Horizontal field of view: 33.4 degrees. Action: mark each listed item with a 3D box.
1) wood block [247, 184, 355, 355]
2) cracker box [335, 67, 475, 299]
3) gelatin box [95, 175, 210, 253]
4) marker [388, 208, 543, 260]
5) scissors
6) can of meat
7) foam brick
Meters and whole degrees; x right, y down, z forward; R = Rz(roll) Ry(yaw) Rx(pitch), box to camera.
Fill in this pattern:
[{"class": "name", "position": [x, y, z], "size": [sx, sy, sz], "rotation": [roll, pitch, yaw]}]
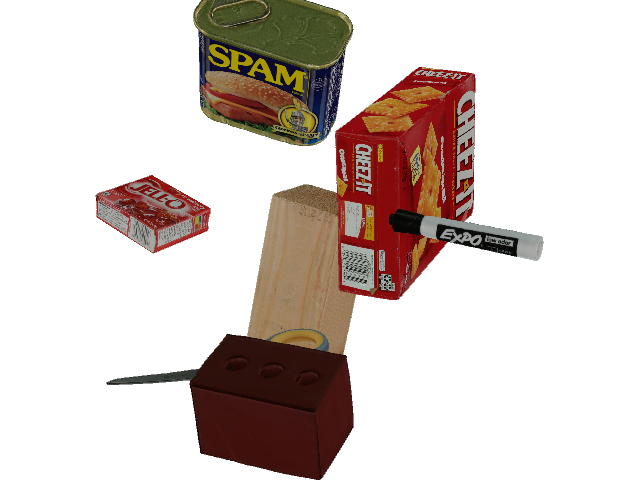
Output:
[{"class": "wood block", "position": [-0.015, 0.051, 1.204], "size": [0.090, 0.206, 0.090], "rotation": [18, 18, 22]}, {"class": "cracker box", "position": [0.089, -0.061, 1.045], "size": [0.072, 0.164, 0.213], "rotation": [10, 28, 24]}, {"class": "gelatin box", "position": [-0.165, -0.028, 1.045], "size": [0.089, 0.030, 0.073], "rotation": [30, 36, 31]}, {"class": "marker", "position": [0.109, -0.006, 0.815], "size": [0.121, 0.020, 0.020], "rotation": [12, 5, 25]}, {"class": "scissors", "position": [-0.076, 0.104, 0.932], "size": [0.202, 0.016, 0.096], "rotation": [3, 27, 6]}, {"class": "can of meat", "position": [-0.034, -0.117, 0.724], "size": [0.102, 0.057, 0.084], "rotation": [19, -36, 8]}, {"class": "foam brick", "position": [-0.027, 0.093, 0.605], "size": [0.078, 0.051, 0.053], "rotation": [8, 30, 20]}]
